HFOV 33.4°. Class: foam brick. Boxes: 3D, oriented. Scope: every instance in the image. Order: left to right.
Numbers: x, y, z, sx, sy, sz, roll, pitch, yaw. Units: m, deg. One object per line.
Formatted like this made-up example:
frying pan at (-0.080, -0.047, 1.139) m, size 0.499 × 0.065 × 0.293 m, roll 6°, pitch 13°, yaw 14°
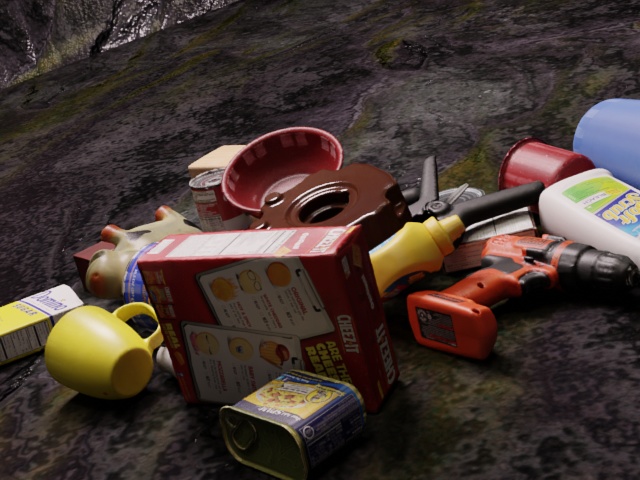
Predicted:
foam brick at (-0.276, 0.031, 1.412) m, size 0.078 × 0.051 × 0.053 m, roll -28°, pitch 24°, yaw -33°

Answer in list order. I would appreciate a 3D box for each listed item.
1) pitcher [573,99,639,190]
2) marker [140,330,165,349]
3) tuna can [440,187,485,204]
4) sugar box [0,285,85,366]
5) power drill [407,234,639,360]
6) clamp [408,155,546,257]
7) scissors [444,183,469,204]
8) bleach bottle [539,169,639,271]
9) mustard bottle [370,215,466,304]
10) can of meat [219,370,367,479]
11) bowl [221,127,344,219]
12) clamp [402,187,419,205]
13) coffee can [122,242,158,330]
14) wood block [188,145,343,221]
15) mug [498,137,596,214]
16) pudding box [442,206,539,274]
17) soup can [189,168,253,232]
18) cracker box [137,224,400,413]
pitcher at (0.402, -0.092, 1.209) m, size 0.145 × 0.149 × 0.243 m, roll -33°, pitch 21°, yaw -8°
marker at (-0.155, 0.115, 1.165) m, size 0.121 × 0.020 × 0.020 m, roll 5°, pitch 28°, yaw 41°
tuna can at (0.166, -0.035, 1.320) m, size 0.086 × 0.034 × 0.086 m, roll -12°, pitch 21°, yaw 5°
sugar box at (-0.371, 0.110, 1.280) m, size 0.176 × 0.048 × 0.093 m, roll -24°, pitch 23°, yaw -21°
power drill at (0.194, 0.052, 1.052) m, size 0.187 × 0.057 × 0.185 m, roll -25°, pitch 20°, yaw -34°
clamp at (0.144, -0.025, 1.196) m, size 0.165 × 0.036 × 0.209 m, roll 12°, pitch 41°, yaw 35°
scissors at (0.091, -0.002, 1.249) m, size 0.096 × 0.016 × 0.201 m, roll -5°, pitch 35°, yaw 45°
bleach bottle at (0.334, -0.005, 1.100) m, size 0.102 × 0.068 × 0.251 m, roll -19°, pitch 24°, yaw -17°
mustard bottle at (0.062, 0.034, 1.076) m, size 0.191 × 0.058 × 0.096 m, roll -34°, pitch -11°, yaw 4°
can of meat at (-0.022, 0.157, 0.920) m, size 0.102 × 0.057 × 0.083 m, roll 9°, pitch 28°, yaw 44°
bowl at (-0.041, -0.073, 1.357) m, size 0.162 × 0.055 × 0.162 m, roll -12°, pitch 43°, yaw 11°
clamp at (0.038, -0.039, 1.406) m, size 0.171 × 0.039 × 0.120 m, roll -24°, pitch 21°, yaw -24°
coffee can at (-0.135, 0.057, 1.183) m, size 0.141 × 0.103 × 0.102 m, roll 4°, pitch 27°, yaw 39°
wood block at (-0.074, -0.081, 1.514) m, size 0.206 × 0.091 × 0.090 m, roll 2°, pitch 26°, yaw 37°
mug at (0.282, -0.066, 1.271) m, size 0.117 × 0.093 × 0.082 m, roll 16°, pitch 6°, yaw -38°
pudding box at (0.191, -0.004, 1.219) m, size 0.113 × 0.039 × 0.090 m, roll -14°, pitch 23°, yaw 10°
soup can at (-0.128, -0.037, 1.418) m, size 0.068 × 0.102 × 0.068 m, roll -12°, pitch 21°, yaw 5°
cracker box at (-0.047, 0.073, 0.999) m, size 0.214 × 0.164 × 0.072 m, roll -3°, pitch 26°, yaw 28°
